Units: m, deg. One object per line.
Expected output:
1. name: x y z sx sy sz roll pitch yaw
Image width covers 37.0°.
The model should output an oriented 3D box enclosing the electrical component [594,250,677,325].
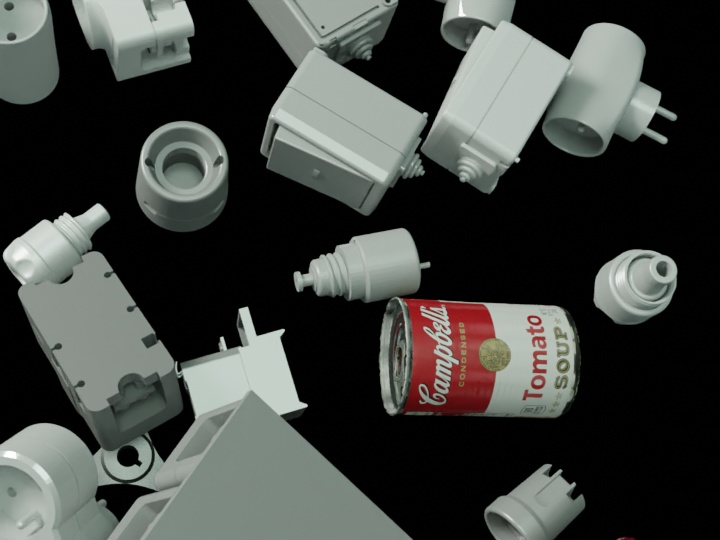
1. electrical component: 0.173 0.008 0.660 0.043 0.062 0.043 3 74 -10

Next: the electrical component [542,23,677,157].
1. electrical component: 0.169 -0.109 0.702 0.079 0.044 0.077 27 71 -3

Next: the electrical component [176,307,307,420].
1. electrical component: -0.068 0.067 0.606 0.064 0.042 0.081 -15 77 -13

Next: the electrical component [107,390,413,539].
1. electrical component: -0.031 0.166 0.543 0.186 0.060 0.105 45 54 -14

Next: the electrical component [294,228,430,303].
1. electrical component: 0.000 0.000 0.639 0.078 0.040 0.040 -11 77 -14

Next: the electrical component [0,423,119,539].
1. electrical component: -0.147 0.144 0.555 0.052 0.074 0.138 -11 100 18

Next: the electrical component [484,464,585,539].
1. electrical component: 0.102 0.140 0.621 0.046 0.040 0.040 -35 83 -23

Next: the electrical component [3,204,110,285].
1. electrical component: -0.170 -0.015 0.614 0.061 0.035 0.035 -42 85 -20

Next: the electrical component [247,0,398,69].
1. electrical component: -0.024 -0.165 0.671 0.062 0.061 0.096 -34 83 -18

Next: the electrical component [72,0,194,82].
1. electrical component: -0.144 -0.167 0.654 0.056 0.050 0.089 -19 79 -17

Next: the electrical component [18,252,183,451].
1. electrical component: -0.139 0.046 0.583 0.050 0.055 0.089 -29 61 -20

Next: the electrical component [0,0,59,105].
1. electrical component: -0.201 -0.148 0.623 0.043 0.077 0.079 -6 75 -13

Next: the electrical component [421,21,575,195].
1. electrical component: 0.078 -0.098 0.672 0.061 0.061 0.096 32 71 -1

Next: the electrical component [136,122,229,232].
1. electrical component: -0.104 -0.055 0.631 0.055 0.047 0.055 3 74 -10

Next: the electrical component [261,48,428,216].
1. electrical component: -0.007 -0.075 0.648 0.096 0.061 0.061 31 72 -1

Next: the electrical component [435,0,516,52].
1. electrical component: 0.065 -0.191 0.706 0.079 0.043 0.077 17 72 -6
